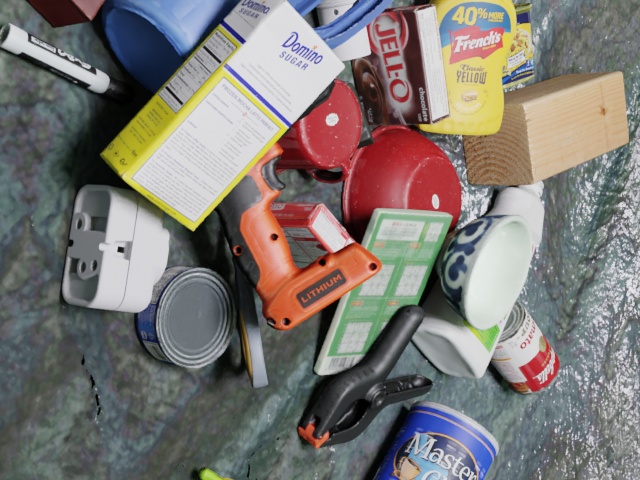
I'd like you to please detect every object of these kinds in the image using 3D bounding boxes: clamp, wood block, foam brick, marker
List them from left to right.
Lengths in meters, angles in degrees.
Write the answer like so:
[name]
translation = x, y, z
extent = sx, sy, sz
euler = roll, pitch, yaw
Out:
[marker]
translation = -0.193, -0.133, 0.826
extent = 0.120, 0.020, 0.020
euler = 25, 76, -43
[foam brick]
translation = -0.184, -0.208, 0.806
extent = 0.053, 0.051, 0.078
euler = 46, 62, -35
[clamp]
translation = 0.050, 0.139, 1.060
extent = 0.171, 0.039, 0.120
euler = -30, 126, -34
[wood block]
translation = 0.262, -0.131, 1.228
extent = 0.205, 0.090, 0.091
euler = -21, 107, -42

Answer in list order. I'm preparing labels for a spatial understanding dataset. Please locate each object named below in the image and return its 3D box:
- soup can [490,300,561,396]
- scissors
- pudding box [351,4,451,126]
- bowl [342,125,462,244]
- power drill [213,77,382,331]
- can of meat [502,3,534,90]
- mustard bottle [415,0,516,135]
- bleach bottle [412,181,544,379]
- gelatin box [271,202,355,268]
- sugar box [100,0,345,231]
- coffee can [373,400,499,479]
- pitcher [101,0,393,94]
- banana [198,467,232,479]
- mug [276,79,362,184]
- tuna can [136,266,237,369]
[soup can]
translation = 0.226, 0.122, 1.230
extent = 0.102, 0.069, 0.068
euler = 52, 59, -33
[scissors]
translation = -0.070, 0.037, 0.954
extent = 0.016, 0.096, 0.202
euler = -7, 70, -8
[pudding box]
translation = 0.076, -0.169, 1.040
extent = 0.039, 0.090, 0.113
euler = -27, 112, -41
[bowl]
translation = 0.097, -0.041, 1.097
extent = 0.161, 0.055, 0.162
euler = -5, 98, -45
[power drill]
translation = -0.029, -0.035, 0.881
extent = 0.184, 0.057, 0.187
euler = -34, 89, 1
[can of meat]
translation = 0.192, -0.211, 1.175
extent = 0.101, 0.058, 0.084
euler = -23, 111, -41
[mustard bottle]
translation = 0.151, -0.206, 1.095
extent = 0.096, 0.058, 0.192
euler = 1, 109, -15
[bleach bottle]
translation = 0.188, 0.025, 1.189
extent = 0.102, 0.068, 0.250
euler = 50, 58, -35
[gelatin box]
translation = -0.007, 0.001, 0.985
extent = 0.089, 0.073, 0.030
euler = 48, 60, -35
[sugar box]
translation = -0.072, -0.098, 0.803
extent = 0.176, 0.048, 0.093
euler = -48, 141, 2
[coffee can]
translation = 0.109, 0.252, 1.100
extent = 0.102, 0.103, 0.140
euler = 50, 60, -35
[pitcher]
translation = -0.053, -0.216, 0.875
extent = 0.242, 0.149, 0.145
euler = -48, 127, -27
[banana]
translation = -0.088, 0.300, 0.960
extent = 0.069, 0.037, 0.198
euler = 4, 90, -27
[mug]
translation = -0.011, -0.096, 0.965
extent = 0.093, 0.082, 0.117
euler = -51, 126, -29
[tuna can]
translation = -0.114, 0.065, 0.911
extent = 0.085, 0.034, 0.086
euler = -5, 97, -44
